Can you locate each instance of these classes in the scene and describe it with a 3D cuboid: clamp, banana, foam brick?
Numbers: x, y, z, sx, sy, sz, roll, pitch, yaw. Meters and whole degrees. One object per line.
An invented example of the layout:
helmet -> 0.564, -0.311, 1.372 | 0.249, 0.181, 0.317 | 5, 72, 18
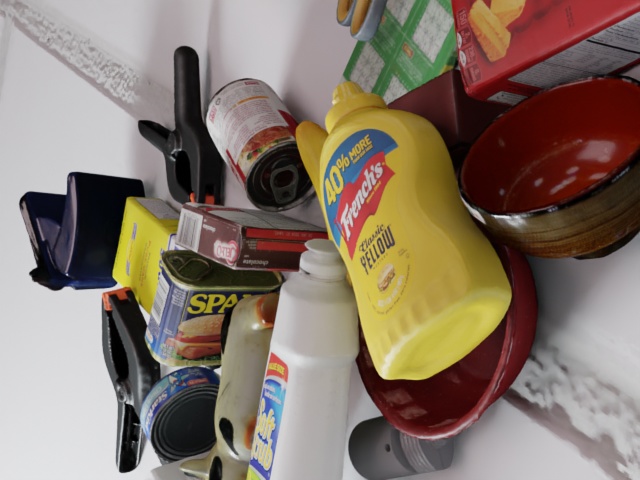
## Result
clamp -> -0.128, -0.102, 1.034 | 0.171, 0.039, 0.120 | 59, 140, 36
banana -> 0.012, 0.004, 0.789 | 0.070, 0.037, 0.198 | -3, 79, 18
foam brick -> 0.083, -0.070, 0.690 | 0.078, 0.052, 0.051 | -22, 69, 53
clamp -> -0.187, 0.153, 1.072 | 0.165, 0.036, 0.210 | -15, 89, 57

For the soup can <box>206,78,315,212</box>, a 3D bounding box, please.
soup can -> -0.047, -0.079, 0.877 | 0.102, 0.068, 0.069 | 57, 133, 43

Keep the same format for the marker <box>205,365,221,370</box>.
marker -> -0.084, 0.067, 0.967 | 0.020, 0.020, 0.121 | 46, 125, 49

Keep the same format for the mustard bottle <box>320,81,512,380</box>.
mustard bottle -> 0.043, -0.020, 0.638 | 0.096, 0.058, 0.192 | -52, 45, 42

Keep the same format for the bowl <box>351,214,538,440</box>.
bowl -> 0.085, 0.043, 0.672 | 0.162, 0.055, 0.162 | -8, 80, 57

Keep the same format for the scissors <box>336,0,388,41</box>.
scissors -> 0.048, -0.242, 0.790 | 0.096, 0.016, 0.202 | 180, 103, -71

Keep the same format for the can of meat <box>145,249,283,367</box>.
can of meat -> -0.093, 0.058, 0.907 | 0.057, 0.101, 0.084 | 50, 130, 48

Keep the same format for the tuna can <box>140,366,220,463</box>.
tuna can -> -0.115, 0.155, 0.946 | 0.034, 0.086, 0.086 | 46, 125, 50

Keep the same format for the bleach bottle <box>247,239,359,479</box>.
bleach bottle -> -0.012, 0.119, 0.729 | 0.102, 0.068, 0.251 | -122, 37, -68

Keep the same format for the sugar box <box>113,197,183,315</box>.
sugar box -> -0.147, 0.028, 1.044 | 0.176, 0.048, 0.093 | 35, 117, 54

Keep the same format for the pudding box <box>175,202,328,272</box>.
pudding box -> -0.053, -0.001, 0.859 | 0.114, 0.089, 0.039 | 22, 104, 56

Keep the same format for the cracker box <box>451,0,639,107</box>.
cracker box -> 0.156, -0.183, 0.568 | 0.214, 0.071, 0.164 | -24, 68, 53
